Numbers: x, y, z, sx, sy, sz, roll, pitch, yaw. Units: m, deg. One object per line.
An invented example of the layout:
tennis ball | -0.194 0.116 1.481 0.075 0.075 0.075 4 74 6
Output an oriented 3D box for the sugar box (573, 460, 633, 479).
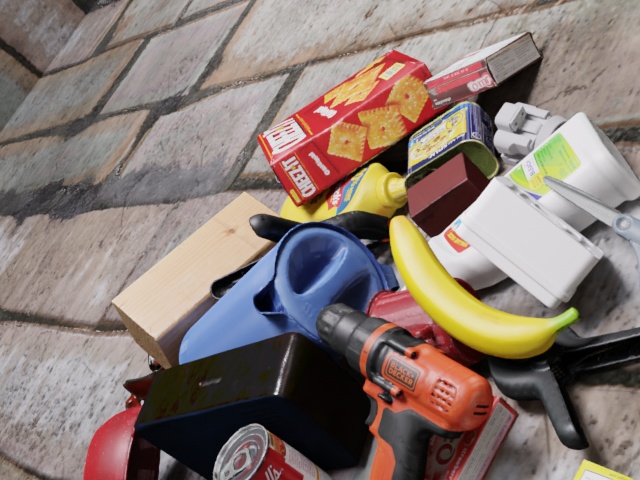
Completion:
sugar box | 0.177 0.243 0.712 0.176 0.048 0.093 -59 30 -11

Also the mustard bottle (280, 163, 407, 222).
mustard bottle | 0.036 -0.045 1.252 0.192 0.058 0.096 -12 39 48

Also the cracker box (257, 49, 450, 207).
cracker box | 0.033 -0.143 1.293 0.213 0.072 0.164 -33 18 2

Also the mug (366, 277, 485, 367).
mug | 0.093 0.082 0.965 0.082 0.117 0.093 -18 82 36

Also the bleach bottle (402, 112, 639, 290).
bleach bottle | 0.175 -0.006 1.008 0.251 0.068 0.102 -41 30 20

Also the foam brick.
foam brick | 0.136 -0.043 1.114 0.078 0.053 0.051 -34 31 25

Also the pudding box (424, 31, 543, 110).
pudding box | 0.183 -0.190 1.199 0.090 0.039 0.113 -15 16 45

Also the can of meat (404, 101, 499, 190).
can of meat | 0.142 -0.094 1.166 0.102 0.057 0.084 -32 30 28

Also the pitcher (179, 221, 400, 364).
pitcher | -0.039 0.089 1.104 0.243 0.149 0.145 -38 24 47

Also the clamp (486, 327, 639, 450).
clamp | 0.187 0.110 0.861 0.120 0.039 0.172 -43 20 -26

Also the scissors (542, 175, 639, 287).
scissors | 0.250 0.008 0.874 0.202 0.016 0.096 18 78 42

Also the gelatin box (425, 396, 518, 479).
gelatin box | 0.115 0.169 0.905 0.073 0.030 0.089 5 59 56

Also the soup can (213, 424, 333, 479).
soup can | -0.039 0.223 0.979 0.069 0.102 0.068 -35 31 24

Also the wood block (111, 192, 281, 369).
wood block | -0.126 0.052 1.246 0.206 0.090 0.091 -41 52 -19

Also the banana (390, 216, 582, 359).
banana | 0.123 0.048 0.896 0.198 0.037 0.069 31 88 34

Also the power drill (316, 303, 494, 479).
power drill | 0.041 0.162 0.887 0.185 0.057 0.188 27 104 44

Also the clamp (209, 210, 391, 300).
clamp | -0.007 0.001 1.137 0.165 0.209 0.036 119 133 -60

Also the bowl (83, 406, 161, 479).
bowl | -0.214 0.249 1.141 0.055 0.162 0.162 4 44 5

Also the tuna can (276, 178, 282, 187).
tuna can | -0.018 -0.098 1.422 0.086 0.033 0.086 -35 31 25
